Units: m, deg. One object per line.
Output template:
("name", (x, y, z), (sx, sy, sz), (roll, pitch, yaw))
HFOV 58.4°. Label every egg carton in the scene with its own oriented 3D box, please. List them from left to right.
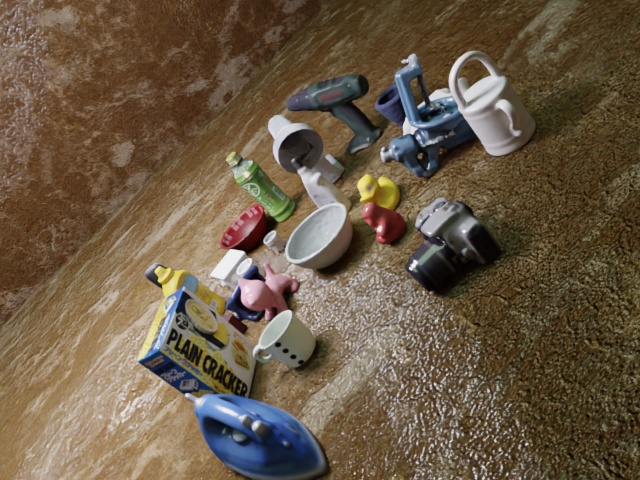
("egg carton", (0.256, -0.269, 1.268), (0.150, 0.069, 0.107), (-42, 27, 5))

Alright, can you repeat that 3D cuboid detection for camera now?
("camera", (0.193, 0.005, 0.931), (0.137, 0.101, 0.143), (-44, 27, 0))

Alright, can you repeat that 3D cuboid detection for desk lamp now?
("desk lamp", (-0.042, -0.219, 1.452), (0.118, 0.214, 0.203), (-42, 27, 5))

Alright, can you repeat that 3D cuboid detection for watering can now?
("watering can", (0.300, -0.257, 1.050), (0.101, 0.194, 0.172), (-52, 28, -15))

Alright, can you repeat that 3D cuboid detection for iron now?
("iron", (-0.110, 0.295, 0.894), (0.257, 0.142, 0.119), (-6, 45, 51))

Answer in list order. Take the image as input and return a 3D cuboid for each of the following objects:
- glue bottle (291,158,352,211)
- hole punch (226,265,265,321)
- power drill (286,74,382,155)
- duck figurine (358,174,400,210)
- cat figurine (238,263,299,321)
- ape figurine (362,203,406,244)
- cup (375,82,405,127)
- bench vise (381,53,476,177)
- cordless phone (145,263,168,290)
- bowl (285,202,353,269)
("glue bottle", (-0.006, -0.124, 1.311), (0.078, 0.173, 0.037), (-10, 43, 48))
("hole punch", (-0.167, 0.118, 1.281), (0.100, 0.091, 0.109), (-2, 49, 53))
("power drill", (0.051, -0.326, 1.480), (0.229, 0.209, 0.076), (-21, 35, 39))
("duck figurine", (0.116, -0.102, 1.206), (0.077, 0.086, 0.105), (-16, 38, 43))
("cat figurine", (-0.118, 0.106, 1.200), (0.067, 0.118, 0.128), (-20, 35, 39))
("ape figurine", (0.116, -0.037, 1.108), (0.076, 0.092, 0.078), (-31, 30, 25))
("cup", (0.198, -0.330, 1.408), (0.091, 0.095, 0.118), (-26, 32, 32))
("bench vise", (0.200, -0.242, 1.141), (0.207, 0.220, 0.121), (-46, 27, -3))
("cordless phone", (-0.385, 0.148, 1.438), (0.147, 0.185, 0.094), (-43, 27, 3))
("bowl", (0.011, 0.004, 1.214), (0.167, 0.075, 0.167), (-33, 29, 21))
